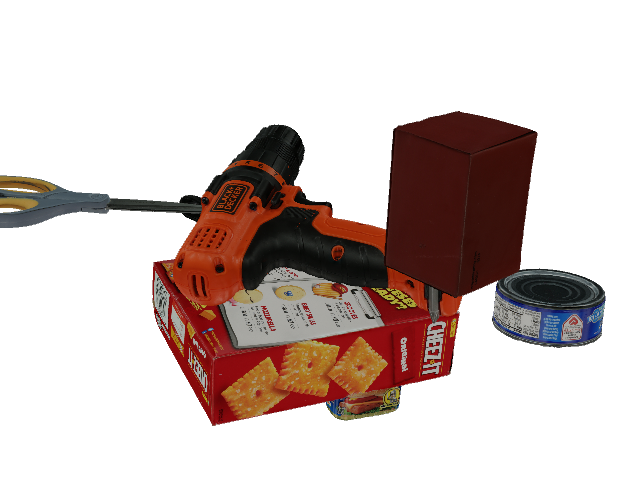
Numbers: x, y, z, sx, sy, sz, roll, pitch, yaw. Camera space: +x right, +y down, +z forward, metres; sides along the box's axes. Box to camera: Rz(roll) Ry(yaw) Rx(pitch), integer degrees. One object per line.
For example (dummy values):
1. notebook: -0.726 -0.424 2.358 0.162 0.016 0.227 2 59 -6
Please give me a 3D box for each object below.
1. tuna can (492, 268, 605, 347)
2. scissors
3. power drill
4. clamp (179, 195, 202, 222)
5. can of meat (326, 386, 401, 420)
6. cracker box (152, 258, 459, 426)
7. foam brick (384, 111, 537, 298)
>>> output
1. tuna can: 0.179 0.051 0.839 0.086 0.034 0.086 2 19 -1
2. scissors: -0.201 -0.025 0.892 0.202 0.016 0.096 9 25 10
3. power drill: 0.013 -0.016 0.723 0.188 0.057 0.184 5 40 17
4. clamp: -0.046 0.015 1.092 0.210 0.036 0.164 11 29 -8
5. can of meat: 0.059 0.183 1.397 0.102 0.084 0.057 -5 25 -22
6. cracker box: -0.017 0.068 0.902 0.213 0.072 0.164 -8 28 -23
7. foam brick: 0.069 -0.020 0.536 0.052 0.078 0.051 -18 32 -39
